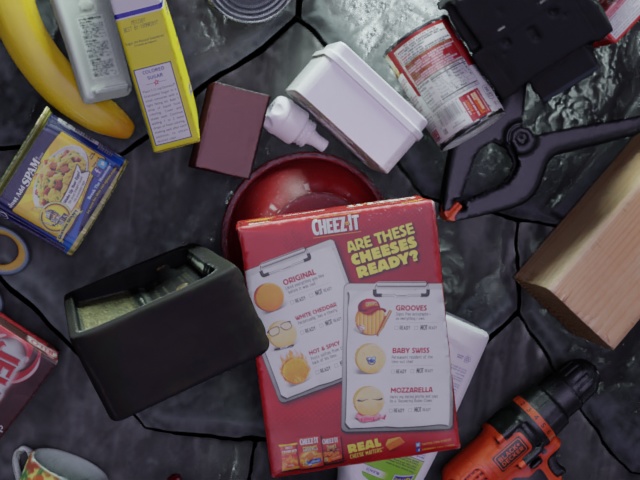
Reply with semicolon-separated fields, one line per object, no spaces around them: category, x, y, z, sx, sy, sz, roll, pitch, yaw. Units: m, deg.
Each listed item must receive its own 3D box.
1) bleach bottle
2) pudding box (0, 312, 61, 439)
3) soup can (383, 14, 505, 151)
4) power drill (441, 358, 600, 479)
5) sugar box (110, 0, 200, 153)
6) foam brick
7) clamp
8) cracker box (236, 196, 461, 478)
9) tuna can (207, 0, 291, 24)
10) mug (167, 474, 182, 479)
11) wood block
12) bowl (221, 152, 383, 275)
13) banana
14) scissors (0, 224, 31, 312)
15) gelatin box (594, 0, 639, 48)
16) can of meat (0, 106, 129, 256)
bleach bottle;0.060;0.179;0.987;0.102;0.068;0.251;24;92;-11
pudding box;-0.291;0.118;0.912;0.090;0.039;0.113;36;98;-13
soup can;0.111;-0.139;0.951;0.068;0.068;0.102;-30;84;-8
power drill;0.235;0.231;1.031;0.184;0.057;0.187;-40;99;-2
sugar box;-0.141;-0.169;0.876;0.048;0.093;0.176;-13;111;-4
foam brick;-0.080;-0.095;0.936;0.051;0.053;0.078;14;93;-14
clamp;0.195;-0.092;0.998;0.164;0.036;0.210;36;88;-3
cracker box;0.023;0.079;0.904;0.164;0.072;0.214;-8;97;-6
tuna can;-0.063;-0.233;0.927;0.086;0.034;0.086;-6;109;-16
mug;-0.110;0.261;0.948;0.093;0.081;0.117;-25;100;-8
wood block;0.293;-0.008;1.003;0.090;0.090;0.206;42;86;-11
bowl;-0.006;0.001;0.959;0.162;0.055;0.162;-1;95;-11
banana;-0.229;-0.166;0.906;0.069;0.037;0.198;-26;100;-8
scissors;-0.330;-0.017;0.909;0.096;0.016;0.201;-39;103;-4
gelatin box;0.276;-0.218;0.988;0.030;0.073;0.089;45;86;-12
can of meat;-0.223;-0.049;0.909;0.084;0.057;0.102;32;89;-15
